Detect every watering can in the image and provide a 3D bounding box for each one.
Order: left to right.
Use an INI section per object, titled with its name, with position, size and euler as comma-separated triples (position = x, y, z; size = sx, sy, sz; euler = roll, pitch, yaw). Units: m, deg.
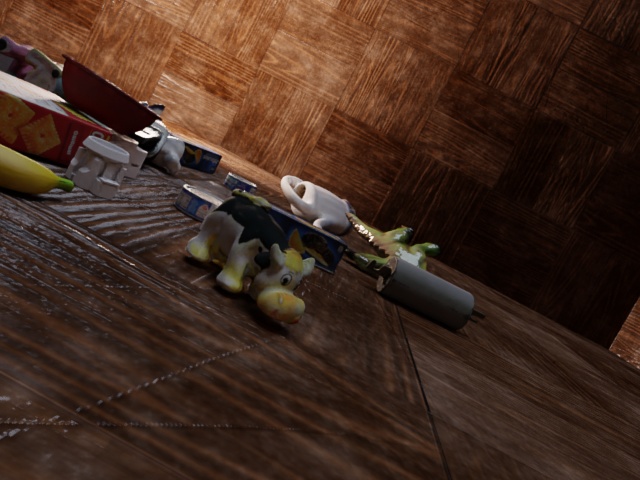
[watering can]
position = 0.004, -0.071, 1.411
size = 0.222, 0.103, 0.354
euler = 24, 20, -32

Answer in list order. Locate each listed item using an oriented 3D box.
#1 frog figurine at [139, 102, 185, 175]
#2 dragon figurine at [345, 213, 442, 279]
[frog figurine]
position = -0.351, -0.200, 1.083
size = 0.160, 0.123, 0.137
euler = 64, -2, 2
[dragon figurine]
position = 0.150, 0.032, 1.194
size = 0.415, 0.121, 0.242
euler = 32, 16, 33
